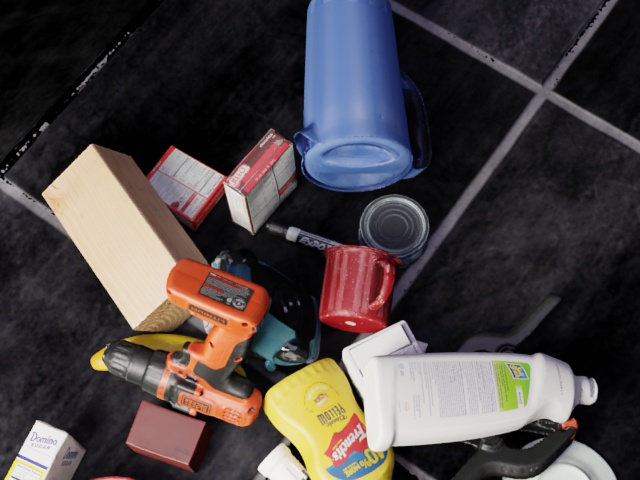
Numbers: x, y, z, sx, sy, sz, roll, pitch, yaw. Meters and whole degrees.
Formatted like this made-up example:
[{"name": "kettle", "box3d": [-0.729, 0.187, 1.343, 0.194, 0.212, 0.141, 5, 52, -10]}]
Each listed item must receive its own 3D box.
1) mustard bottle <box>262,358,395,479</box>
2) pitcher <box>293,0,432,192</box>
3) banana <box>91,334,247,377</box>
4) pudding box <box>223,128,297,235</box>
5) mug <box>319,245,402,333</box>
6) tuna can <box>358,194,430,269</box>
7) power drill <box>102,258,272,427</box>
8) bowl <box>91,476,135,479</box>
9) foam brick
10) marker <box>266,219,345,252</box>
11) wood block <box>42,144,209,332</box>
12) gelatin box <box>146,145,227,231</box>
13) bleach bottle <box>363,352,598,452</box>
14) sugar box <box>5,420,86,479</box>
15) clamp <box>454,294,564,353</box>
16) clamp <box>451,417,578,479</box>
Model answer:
[{"name": "mustard bottle", "box3d": [0.025, 0.228, 1.167, 0.096, 0.058, 0.192, -25, 69, -30]}, {"name": "pitcher", "box3d": [0.050, -0.188, 1.315, 0.145, 0.149, 0.243, -9, 63, 14]}, {"name": "banana", "box3d": [-0.162, 0.142, 1.222, 0.198, 0.037, 0.069, 17, 69, 8]}, {"name": "pudding box", "box3d": [-0.069, -0.067, 1.265, 0.039, 0.113, 0.090, 35, 72, 17]}, {"name": "mug", "box3d": [0.049, 0.056, 1.214, 0.093, 0.117, 0.081, 18, 70, -27]}, {"name": "tuna can", "box3d": [0.089, -0.011, 1.280, 0.086, 0.034, 0.086, -1, 67, 1]}, {"name": "power drill", "box3d": [-0.136, 0.107, 1.129, 0.184, 0.188, 0.057, 20, 44, 2]}, {"name": "bowl", "box3d": [-0.221, 0.336, 1.132, 0.162, 0.055, 0.162, -1, 67, 1]}, {"name": "foam brick", "box3d": [-0.167, 0.219, 1.183, 0.078, 0.051, 0.053, 18, 71, 10]}, {"name": "marker", "box3d": [-0.008, 0.002, 1.286, 0.121, 0.020, 0.020, 19, 69, 9]}, {"name": "wood block", "box3d": [-0.218, 0.000, 1.241, 0.091, 0.090, 0.206, -43, 70, 13]}, {"name": "gelatin box", "box3d": [-0.167, -0.064, 1.312, 0.089, 0.030, 0.073, 30, 70, 15]}, {"name": "bleach bottle", "box3d": [0.176, 0.171, 1.142, 0.250, 0.068, 0.102, 1, 68, -10]}, {"name": "sugar box", "box3d": [-0.316, 0.287, 1.136, 0.048, 0.093, 0.176, 19, 68, 9]}, {"name": "clamp", "box3d": [0.217, 0.126, 1.217, 0.171, 0.039, 0.120, -5, 66, -1]}, {"name": "clamp", "box3d": [0.180, 0.232, 1.158, 0.210, 0.036, 0.164, -4, 46, -4]}]
